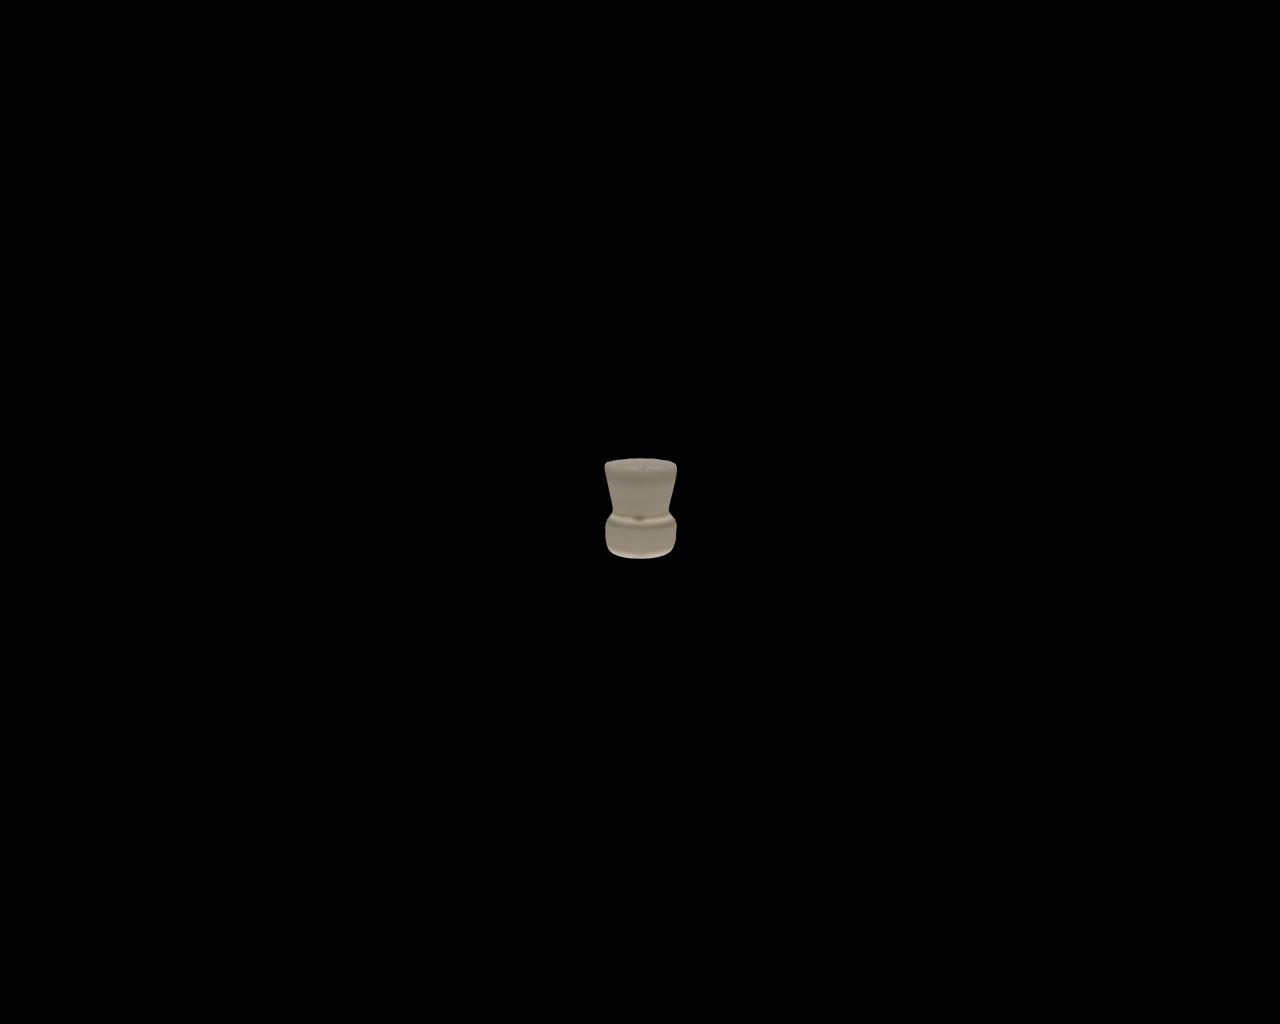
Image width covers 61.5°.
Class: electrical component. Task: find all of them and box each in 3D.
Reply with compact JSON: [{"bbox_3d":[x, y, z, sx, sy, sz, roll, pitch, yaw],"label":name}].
[{"bbox_3d":[0.001,-0.003,0.650,0.045,0.055,0.045,0,12,0],"label":"electrical component"}]
